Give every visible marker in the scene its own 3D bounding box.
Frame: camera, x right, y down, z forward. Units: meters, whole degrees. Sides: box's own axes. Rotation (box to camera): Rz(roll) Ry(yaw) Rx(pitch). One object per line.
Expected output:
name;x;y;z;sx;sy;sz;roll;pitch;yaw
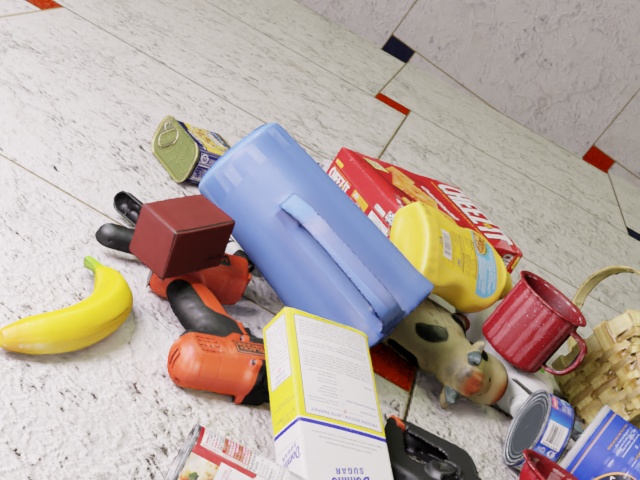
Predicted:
marker;-0.112;-0.001;1.220;0.020;0.020;0.121;6;30;-49

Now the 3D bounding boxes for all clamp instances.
clamp;-0.153;0.005;1.118;0.171;0.039;0.120;28;24;-20
clamp;0.098;0.214;0.917;0.164;0.036;0.210;1;20;-31

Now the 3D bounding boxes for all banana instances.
banana;-0.204;0.062;0.910;0.069;0.037;0.197;12;17;6

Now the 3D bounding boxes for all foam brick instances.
foam brick;-0.127;-0.004;0.986;0.051;0.053;0.078;38;30;28

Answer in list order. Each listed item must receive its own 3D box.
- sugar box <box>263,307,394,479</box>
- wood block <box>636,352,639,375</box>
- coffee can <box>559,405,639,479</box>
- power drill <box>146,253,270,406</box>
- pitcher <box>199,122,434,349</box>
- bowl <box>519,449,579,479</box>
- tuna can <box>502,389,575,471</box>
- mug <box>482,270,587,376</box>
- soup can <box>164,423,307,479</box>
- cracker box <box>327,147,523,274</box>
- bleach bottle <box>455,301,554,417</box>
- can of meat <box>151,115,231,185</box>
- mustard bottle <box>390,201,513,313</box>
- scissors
sugar box;0.006;0.147;0.892;0.093;0.048;0.176;20;44;-29
wood block;0.421;0.218;1.160;0.090;0.091;0.206;16;61;-35
coffee can;0.316;0.249;1.072;0.140;0.103;0.102;36;20;19
power drill;-0.075;0.082;1.004;0.184;0.057;0.188;16;23;-34
pitcher;-0.007;0.001;1.071;0.243;0.149;0.144;49;38;0
bowl;0.232;0.262;0.962;0.162;0.055;0.162;37;7;-6
tuna can;0.224;0.199;1.094;0.033;0.086;0.086;29;19;-6
mug;0.244;0.102;1.192;0.117;0.082;0.093;45;19;22
soup can;-0.058;0.183;0.757;0.102;0.069;0.068;28;19;-6
cracker box;0.125;-0.025;1.321;0.213;0.072;0.164;15;26;-38
bleach bottle;0.223;0.138;1.285;0.102;0.068;0.250;26;22;-8
can of meat;-0.156;-0.109;1.372;0.083;0.057;0.102;14;25;-43
mustard bottle;0.159;0.031;1.206;0.191;0.058;0.096;24;54;-42
scissors;0.271;0.201;1.186;0.201;0.016;0.096;43;7;-13
